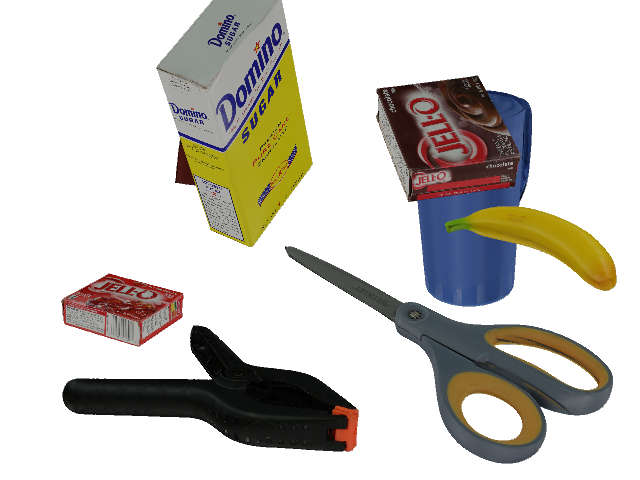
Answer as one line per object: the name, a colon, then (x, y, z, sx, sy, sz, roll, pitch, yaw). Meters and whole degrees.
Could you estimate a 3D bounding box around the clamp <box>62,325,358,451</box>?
clamp: (-0.062, 0.111, 0.802, 0.210, 0.036, 0.164, 10, 18, 22)

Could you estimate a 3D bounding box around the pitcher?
pitcher: (0.183, -0.053, 1.268, 0.149, 0.243, 0.145, -3, 24, 5)

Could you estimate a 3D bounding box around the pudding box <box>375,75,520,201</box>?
pudding box: (0.100, -0.084, 0.866, 0.090, 0.039, 0.113, -8, 42, -9)

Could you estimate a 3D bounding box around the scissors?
scissors: (0.048, 0.057, 0.556, 0.202, 0.016, 0.096, 17, 42, 23)

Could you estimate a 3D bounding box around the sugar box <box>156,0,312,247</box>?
sugar box: (-0.053, -0.084, 0.743, 0.048, 0.093, 0.176, 24, -28, 19)

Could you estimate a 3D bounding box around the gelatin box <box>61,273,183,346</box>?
gelatin box: (-0.186, 0.063, 1.003, 0.089, 0.030, 0.073, 14, 23, 23)

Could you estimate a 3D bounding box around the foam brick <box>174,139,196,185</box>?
foam brick: (-0.116, -0.092, 1.166, 0.078, 0.051, 0.053, 6, 30, -6)

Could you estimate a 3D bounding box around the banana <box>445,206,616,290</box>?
banana: (0.214, 0.003, 1.025, 0.069, 0.037, 0.198, -39, 37, -26)
